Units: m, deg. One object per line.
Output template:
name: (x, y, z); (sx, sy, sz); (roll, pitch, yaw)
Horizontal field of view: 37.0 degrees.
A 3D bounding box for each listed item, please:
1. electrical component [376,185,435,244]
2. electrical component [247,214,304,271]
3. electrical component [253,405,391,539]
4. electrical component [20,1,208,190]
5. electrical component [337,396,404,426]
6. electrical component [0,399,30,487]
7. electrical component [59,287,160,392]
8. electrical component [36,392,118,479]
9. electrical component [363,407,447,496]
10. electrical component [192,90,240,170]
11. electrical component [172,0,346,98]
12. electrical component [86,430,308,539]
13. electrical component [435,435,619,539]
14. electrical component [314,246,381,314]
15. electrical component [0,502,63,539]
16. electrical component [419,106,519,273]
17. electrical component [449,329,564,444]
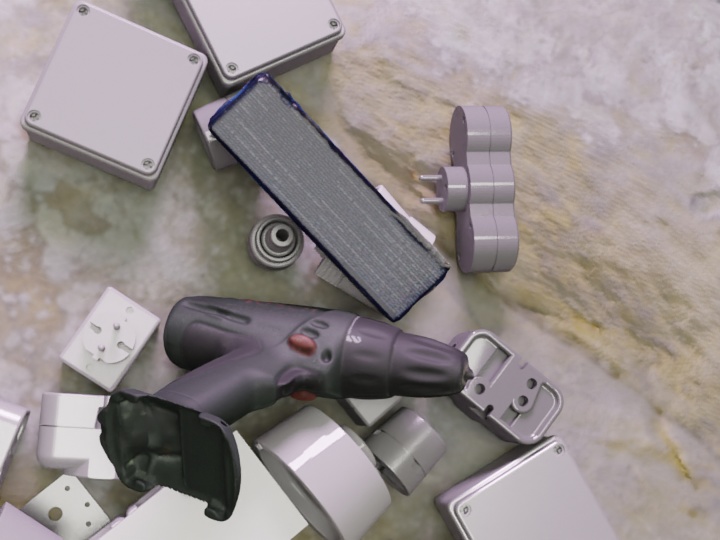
electrical component: (0.028, -0.032, 0.871); (0.065, 0.044, 0.044); (38, 78, -10)
electrical component: (-0.065, -0.023, 0.839); (0.043, 0.062, 0.043); (1, 83, -11)
electrical component: (-0.023, 0.151, 0.808); (0.060, 0.108, 0.108); (-39, 92, -19)
electrical component: (-0.188, -0.133, 0.830); (0.109, 0.056, 0.108); (23, 80, -8)
electrical component: (0.003, 0.074, 0.850); (0.066, 0.047, 0.076); (-39, 92, -13)
electrical component: (-0.287, 0.136, 0.780); (0.059, 0.054, 0.095); (22, 80, -9)
electrical component: (-0.186, 0.051, 0.799); (0.047, 0.077, 0.065); (34, 78, -6)
electrical component: (-0.189, 0.123, 0.801); (0.095, 0.054, 0.059); (5, 83, -11)
electrical component: (0.035, 0.141, 0.845); (0.047, 0.055, 0.055); (-44, 93, -16)
electrical component: (-0.101, -0.110, 0.847); (0.047, 0.055, 0.055); (-23, 88, -9)
electrical component: (-0.085, -0.209, 0.859); (0.109, 0.056, 0.108); (-26, 89, -13)
electrical component: (-0.128, 0.200, 0.797); (0.150, 0.062, 0.089); (-38, 92, -16)
electrical component: (0.134, 0.203, 0.857); (0.109, 0.056, 0.108); (-29, 90, -13)
electrical component: (0.000, 0.000, 0.859); (0.081, 0.043, 0.043); (31, 79, -6)
electrical component: (-0.249, 0.225, 0.753); (0.060, 0.108, 0.108); (31, 78, -13)
electrical component: (0.084, -0.066, 0.880); (0.074, 0.052, 0.138); (-1, 83, -12)
electrical component: (0.107, 0.094, 0.862); (0.095, 0.059, 0.053); (40, 78, -5)
